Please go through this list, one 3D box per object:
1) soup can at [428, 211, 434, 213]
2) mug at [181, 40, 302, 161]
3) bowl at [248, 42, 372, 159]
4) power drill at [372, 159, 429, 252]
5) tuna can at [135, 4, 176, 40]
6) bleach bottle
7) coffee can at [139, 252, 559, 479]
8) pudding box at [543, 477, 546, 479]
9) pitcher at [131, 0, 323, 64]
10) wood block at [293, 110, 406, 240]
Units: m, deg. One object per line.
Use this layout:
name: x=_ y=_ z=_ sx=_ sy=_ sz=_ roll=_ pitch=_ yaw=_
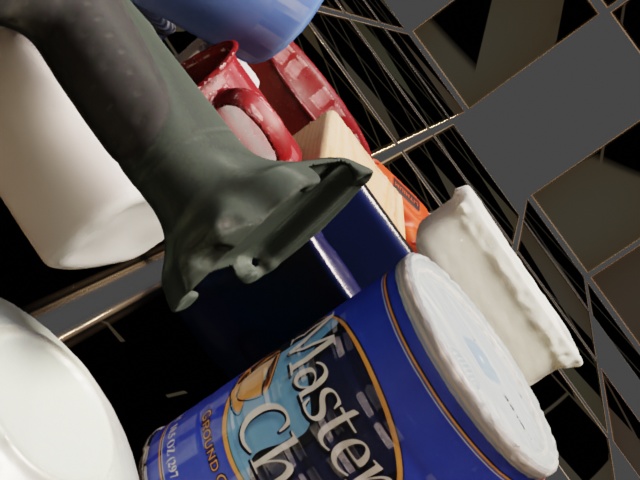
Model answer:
soup can: x=0.123 y=0.028 z=1.045 sx=0.068 sy=0.068 sz=0.102 roll=40 pitch=20 yaw=-41
mug: x=-0.057 y=-0.059 z=0.624 sx=0.093 sy=0.117 sz=0.081 roll=-49 pitch=115 yaw=-29
bowl: x=-0.023 y=-0.115 z=0.940 sx=0.162 sy=0.055 sz=0.162 roll=49 pitch=16 yaw=-20
power drill: x=0.064 y=0.011 z=0.932 sx=0.184 sy=0.057 sz=0.187 roll=44 pitch=20 yaw=-35
tuna can: x=-0.141 y=-0.169 z=0.744 sx=0.086 sy=0.034 sz=0.086 roll=48 pitch=16 yaw=-20
bleach bottle: x=-0.157 y=-0.105 z=0.507 sx=0.251 sy=0.068 sz=0.102 roll=54 pitch=16 yaw=8
coffee can: x=0.011 y=0.086 z=0.443 sx=0.102 sy=0.140 sz=0.103 roll=49 pitch=16 yaw=-20
pudding box: x=0.099 y=0.127 z=0.731 sx=0.090 sy=0.039 sz=0.113 roll=11 pitch=26 yaw=-9
pitcher: x=-0.108 y=-0.217 z=0.637 sx=0.242 sy=0.149 sz=0.145 roll=29 pitch=0 yaw=-26
wood block: x=-0.005 y=0.000 z=0.676 sx=0.090 sy=0.091 sz=0.206 roll=51 pitch=16 yaw=-15
